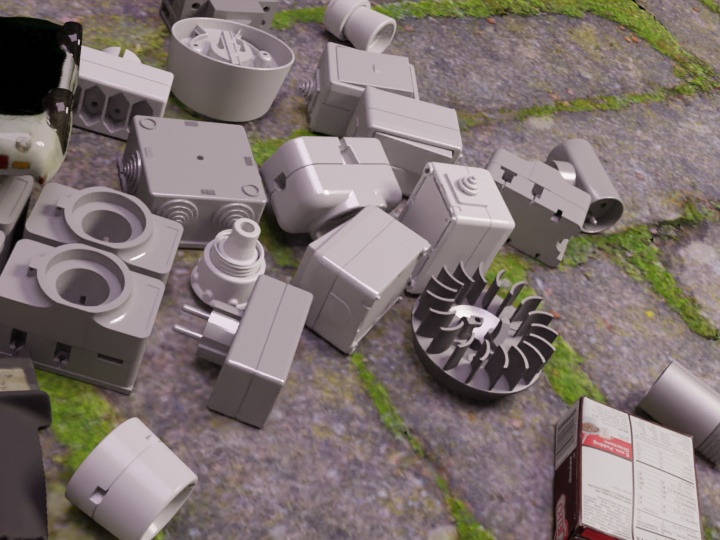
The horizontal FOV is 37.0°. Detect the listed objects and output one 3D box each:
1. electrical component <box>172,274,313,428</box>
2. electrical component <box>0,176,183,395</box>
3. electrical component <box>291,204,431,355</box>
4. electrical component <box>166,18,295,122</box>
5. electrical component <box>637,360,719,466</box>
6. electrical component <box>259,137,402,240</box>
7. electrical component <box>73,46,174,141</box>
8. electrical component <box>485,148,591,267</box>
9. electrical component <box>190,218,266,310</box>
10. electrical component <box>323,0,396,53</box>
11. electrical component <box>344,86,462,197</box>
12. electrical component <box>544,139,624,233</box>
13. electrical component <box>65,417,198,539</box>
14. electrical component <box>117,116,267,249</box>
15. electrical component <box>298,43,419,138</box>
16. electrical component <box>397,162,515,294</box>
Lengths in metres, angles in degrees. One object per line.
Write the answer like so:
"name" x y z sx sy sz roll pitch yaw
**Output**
"electrical component" -0.079 0.043 0.673 0.076 0.047 0.083 22 41 -5
"electrical component" -0.211 -0.008 0.649 0.186 0.060 0.105 18 41 -10
"electrical component" 0.000 0.000 0.748 0.061 0.061 0.096 35 41 10
"electrical component" -0.107 -0.167 0.867 0.099 0.064 0.099 14 42 -13
"electrical component" 0.247 0.107 0.778 0.081 0.043 0.043 39 42 14
"electrical component" -0.019 -0.059 0.794 0.095 0.054 0.059 -5 66 -43
"electrical component" -0.186 -0.143 0.813 0.083 0.047 0.075 16 42 -12
"electrical component" 0.138 -0.054 0.884 0.089 0.050 0.055 28 41 2
"electrical component" -0.083 -0.007 0.711 0.048 0.062 0.048 15 42 -14
"electrical component" -0.001 -0.229 1.001 0.055 0.045 0.045 40 42 16
"electrical component" 0.040 -0.097 0.870 0.096 0.061 0.061 12 43 -16
"electrical component" 0.180 -0.075 0.934 0.079 0.043 0.077 4 45 -23
"electrical component" -0.120 0.115 0.572 0.047 0.055 0.055 39 42 8
"electrical component" -0.119 -0.063 0.762 0.100 0.048 0.099 2 46 -26
"electrical component" -0.003 -0.149 0.904 0.096 0.061 0.061 12 42 -16
"electrical component" 0.071 -0.033 0.793 0.061 0.096 0.061 4 46 -27
